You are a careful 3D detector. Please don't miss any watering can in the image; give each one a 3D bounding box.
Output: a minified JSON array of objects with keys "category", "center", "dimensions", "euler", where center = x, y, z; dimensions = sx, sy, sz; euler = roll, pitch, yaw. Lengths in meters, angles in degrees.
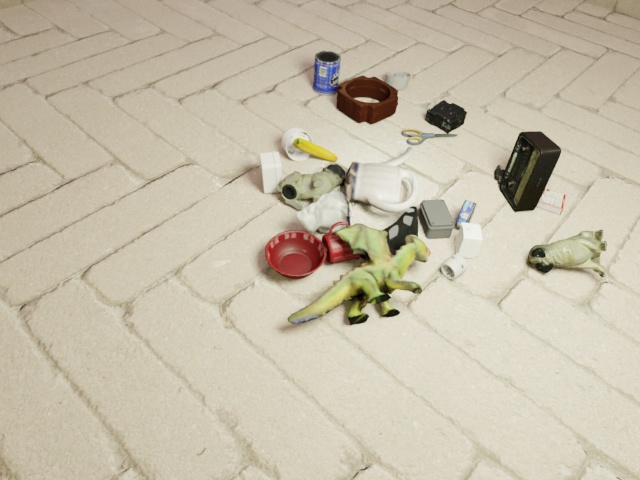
[{"category":"watering can","center":[0.193,-0.199,1.603],"dimensions":[0.224,0.101,0.356],"euler":[7,40,5]}]

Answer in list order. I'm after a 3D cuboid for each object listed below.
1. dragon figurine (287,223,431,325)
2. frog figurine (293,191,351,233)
[{"category":"dragon figurine","center":[0.102,0.070,1.286],"dimensions":[0.411,0.248,0.119],"euler":[-6,-34,-14]},{"category":"frog figurine","center":[0.004,-0.072,1.437],"dimensions":[0.159,0.125,0.134],"euler":[-2,-30,-3]}]
